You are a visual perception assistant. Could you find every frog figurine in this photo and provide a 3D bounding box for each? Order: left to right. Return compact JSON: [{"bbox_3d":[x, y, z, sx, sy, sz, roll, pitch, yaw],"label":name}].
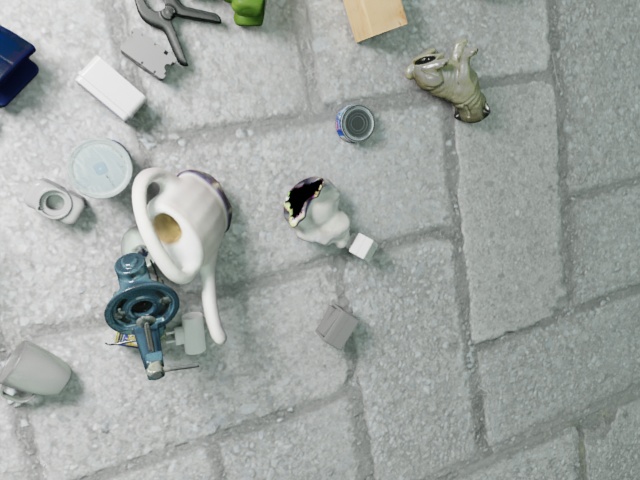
[{"bbox_3d":[0.003,-0.056,1.110,0.123,0.139,0.157,10,-18,44],"label":"frog figurine"}]

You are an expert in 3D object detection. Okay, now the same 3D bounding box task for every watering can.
[{"bbox_3d":[-0.234,0.009,0.974,0.103,0.342,0.229,-13,27,22],"label":"watering can"}]
